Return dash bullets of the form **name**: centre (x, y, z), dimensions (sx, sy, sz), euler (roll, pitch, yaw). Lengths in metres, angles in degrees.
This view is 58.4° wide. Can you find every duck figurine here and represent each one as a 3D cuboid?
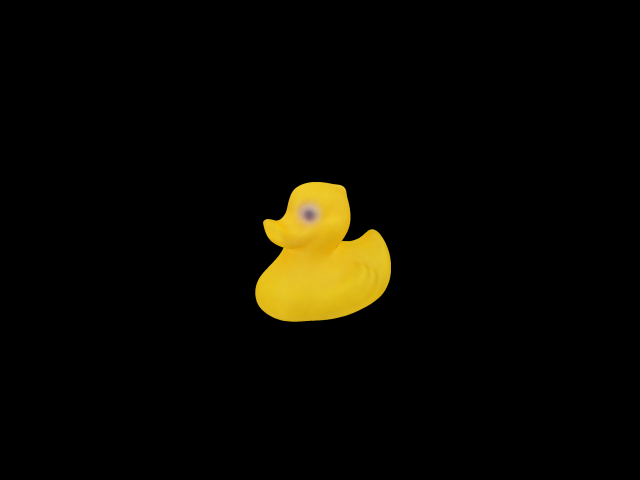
- **duck figurine**: centre (0.004, 0.001, 0.400), dimensions (0.105, 0.086, 0.077), euler (-12, 23, -31)
